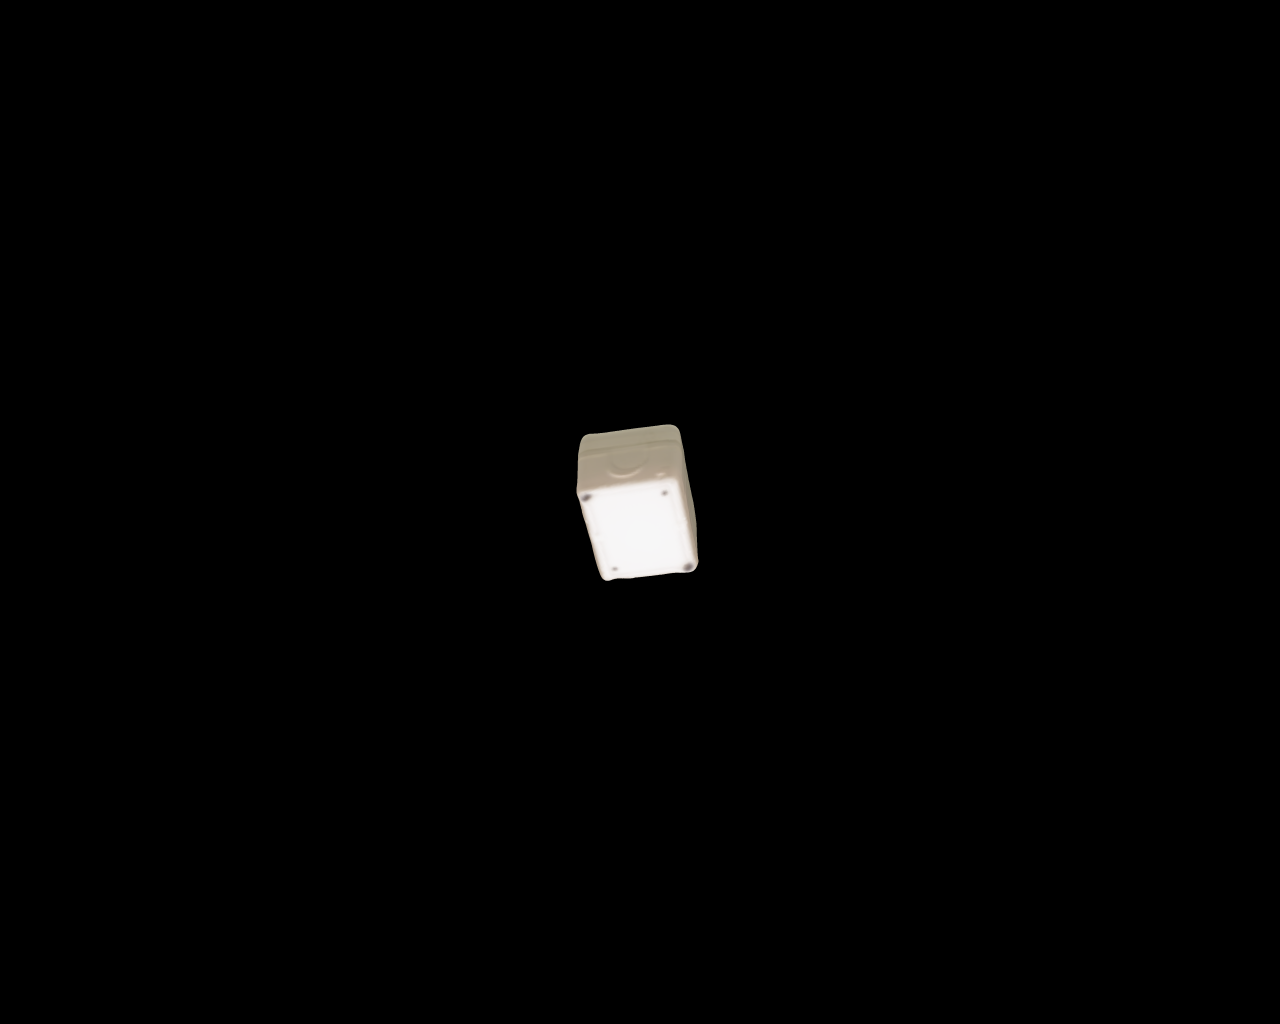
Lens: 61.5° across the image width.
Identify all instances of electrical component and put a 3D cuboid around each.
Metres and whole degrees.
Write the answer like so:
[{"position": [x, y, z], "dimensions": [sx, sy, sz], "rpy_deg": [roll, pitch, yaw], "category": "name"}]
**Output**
[{"position": [0.001, -0.003, 0.650], "dimensions": [0.062, 0.096, 0.061], "rpy_deg": [-7, 43, 7], "category": "electrical component"}]
